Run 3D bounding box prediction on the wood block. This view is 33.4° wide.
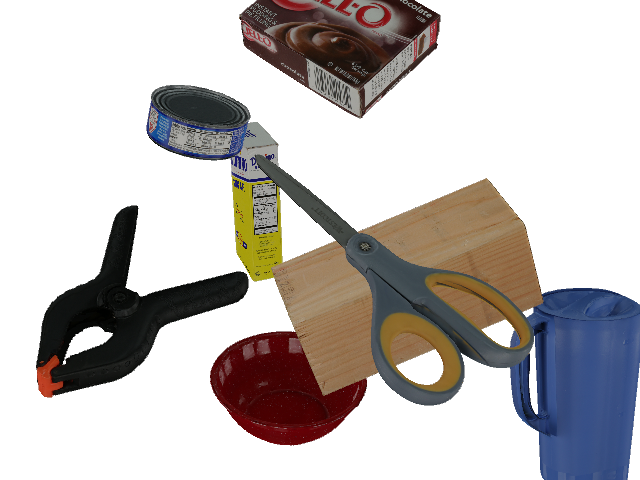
[{"bbox_3d":[0.074,0.039,0.922,0.206,0.091,0.090,-22,33,-2],"label":"wood block"}]

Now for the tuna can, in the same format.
[{"bbox_3d":[-0.105,-0.101,0.914,0.086,0.034,0.086,12,26,-6],"label":"tuna can"}]

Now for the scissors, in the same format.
[{"bbox_3d":[0.020,0.022,0.593,0.202,0.016,0.096,29,52,18],"label":"scissors"}]

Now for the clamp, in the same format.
[{"bbox_3d":[-0.149,0.042,0.778,0.120,0.039,0.171,34,50,26],"label":"clamp"}]

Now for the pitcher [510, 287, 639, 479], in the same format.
[{"bbox_3d":[0.319,0.188,1.318,0.149,0.243,0.144,4,15,21],"label":"pitcher"}]

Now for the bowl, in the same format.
[{"bbox_3d":[-0.033,0.162,1.109,0.162,0.055,0.162,2,30,-1],"label":"bowl"}]

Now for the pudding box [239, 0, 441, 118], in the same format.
[{"bbox_3d":[0.014,-0.148,0.752,0.114,0.090,0.039,36,-24,21],"label":"pudding box"}]

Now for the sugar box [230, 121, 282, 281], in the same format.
[{"bbox_3d":[-0.080,-0.048,1.316,0.048,0.176,0.093,-11,26,-15],"label":"sugar box"}]
